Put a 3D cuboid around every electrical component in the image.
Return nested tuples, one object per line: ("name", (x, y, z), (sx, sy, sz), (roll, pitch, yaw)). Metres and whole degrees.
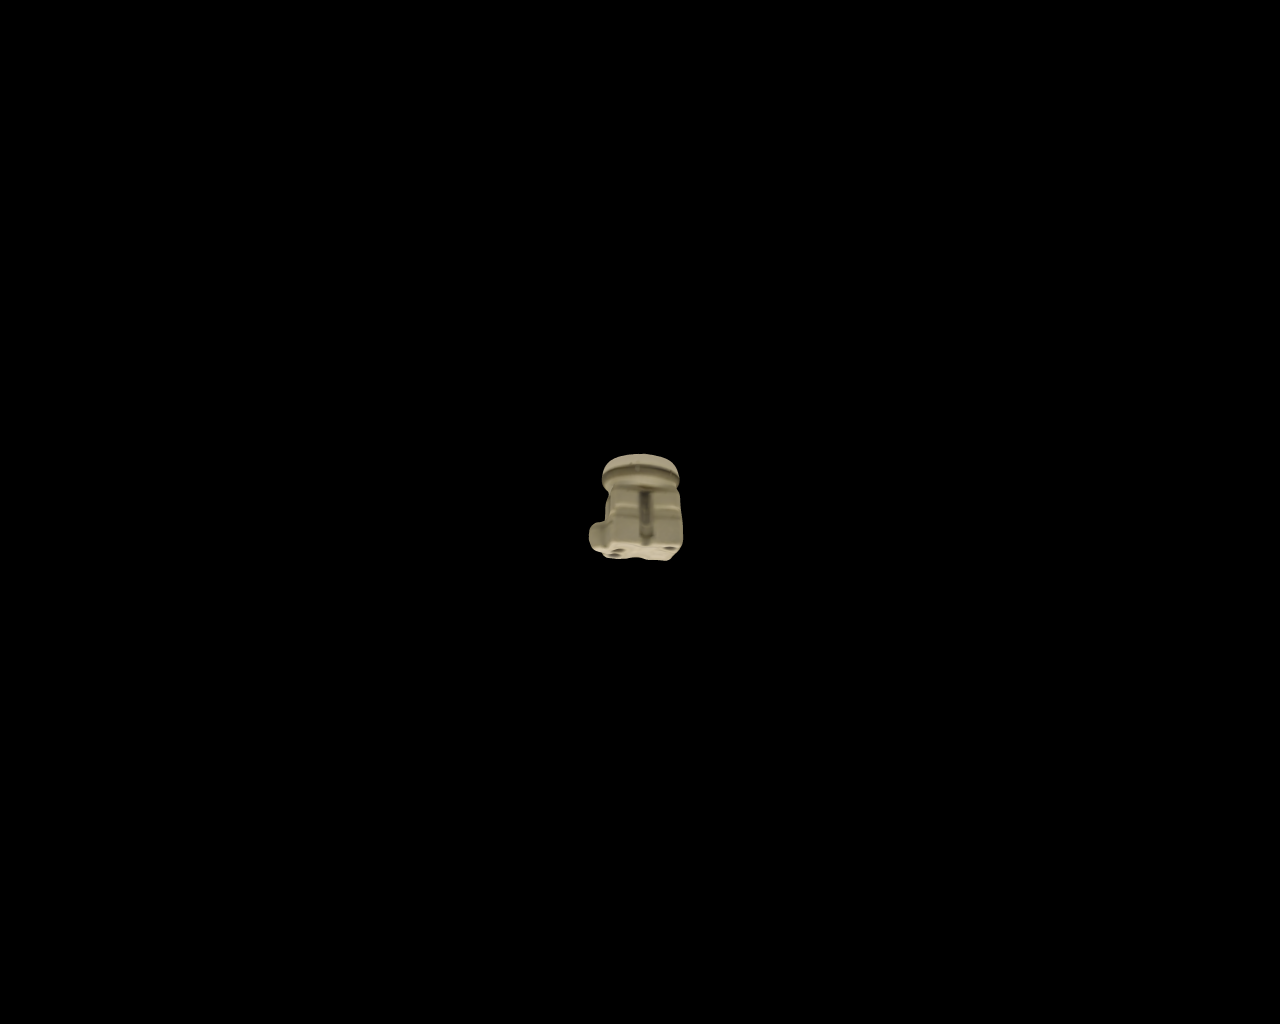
("electrical component", (0.001, -0.003, 0.650), (0.066, 0.055, 0.048), (4, -19, -12))
